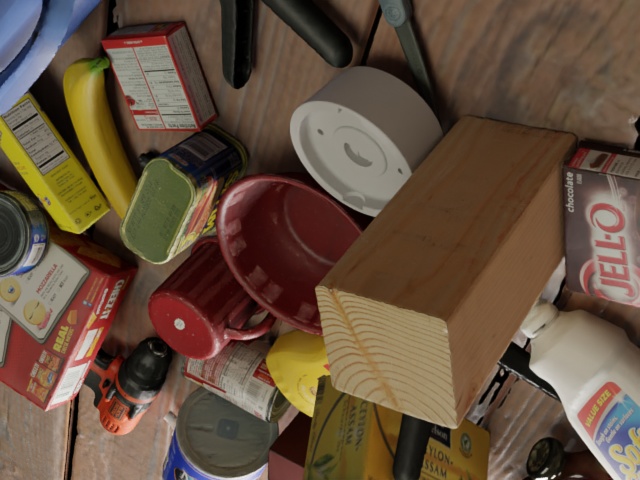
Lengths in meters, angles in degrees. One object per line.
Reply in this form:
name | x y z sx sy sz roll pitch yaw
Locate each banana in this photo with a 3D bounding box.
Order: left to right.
banana | -0.194 -0.089 0.957 0.070 0.037 0.198 46 155 42

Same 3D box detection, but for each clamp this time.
clamp | -0.057 -0.186 0.777 0.120 0.039 0.171 -17 109 39
clamp | 0.110 0.073 0.830 0.036 0.164 0.210 -174 69 -72

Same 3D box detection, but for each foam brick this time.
foam brick | -0.009 0.207 1.049 0.051 0.078 0.053 23 136 23

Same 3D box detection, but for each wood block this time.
wood block | 0.091 0.012 0.703 0.090 0.205 0.091 14 133 29

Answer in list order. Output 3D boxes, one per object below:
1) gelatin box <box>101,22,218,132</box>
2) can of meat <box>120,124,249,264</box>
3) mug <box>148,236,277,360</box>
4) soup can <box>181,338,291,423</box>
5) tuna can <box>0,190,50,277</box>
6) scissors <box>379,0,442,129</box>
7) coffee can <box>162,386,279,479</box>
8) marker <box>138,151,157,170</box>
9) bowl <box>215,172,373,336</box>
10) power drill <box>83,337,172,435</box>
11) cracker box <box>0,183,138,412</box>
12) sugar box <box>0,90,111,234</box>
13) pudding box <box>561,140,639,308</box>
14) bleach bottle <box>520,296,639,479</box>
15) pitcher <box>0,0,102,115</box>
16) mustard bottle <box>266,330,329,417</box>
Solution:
gelatin box | -0.132 -0.134 0.888 0.073 0.030 0.089 4 126 35
can of meat | -0.115 -0.037 0.897 0.057 0.083 0.102 35 123 9
mug | -0.095 0.061 0.986 0.117 0.081 0.093 21 135 23
soup can | -0.075 0.126 1.038 0.102 0.068 0.068 25 137 18
tuna can | -0.310 -0.006 1.044 0.086 0.033 0.086 1 94 19
scissors | 0.036 -0.168 0.737 0.096 0.016 0.202 15 133 30
coffee can | -0.106 0.221 1.104 0.103 0.102 0.140 35 146 8
marker | -0.113 -0.043 0.958 0.121 0.020 0.020 33 139 11
bowl | -0.006 0.001 0.884 0.162 0.055 0.162 21 135 23
power drill | -0.256 0.120 1.184 0.187 0.057 0.185 39 136 5
cracker box | -0.318 0.049 1.109 0.214 0.072 0.164 30 104 14
sugar box | -0.270 -0.089 1.002 0.176 0.048 0.093 55 161 -17
pudding box | 0.212 -0.006 0.719 0.090 0.039 0.113 13 132 30
bleach bottle | 0.240 0.143 0.810 0.251 0.068 0.103 45 137 0
pitcher | -0.209 -0.212 0.800 0.243 0.144 0.149 -27 103 45
mustard bottle | 0.043 0.107 0.935 0.192 0.058 0.096 -22 115 46
